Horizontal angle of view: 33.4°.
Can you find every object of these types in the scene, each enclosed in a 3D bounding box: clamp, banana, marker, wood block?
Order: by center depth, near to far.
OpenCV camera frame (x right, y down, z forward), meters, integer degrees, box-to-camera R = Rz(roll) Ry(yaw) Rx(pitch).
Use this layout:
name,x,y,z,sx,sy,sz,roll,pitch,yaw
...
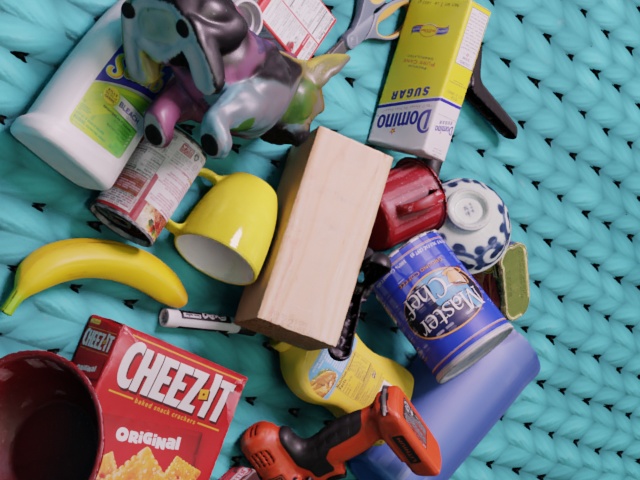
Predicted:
name,x,y,z,sx,sy,sz,roll,pitch,yaw
banana,-0.205,0.032,1.001,0.197,0.037,0.070,1,113,-40
marker,-0.111,0.086,1.099,0.120,0.020,0.020,11,89,-42
wood block,-0.007,0.002,1.100,0.090,0.091,0.206,22,75,-15
clamp,0.033,0.060,1.137,0.039,0.171,0.120,28,94,-6
clamp,0.158,-0.183,1.282,0.164,0.036,0.210,-35,116,-32

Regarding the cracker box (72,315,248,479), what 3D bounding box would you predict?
name,x,y,z,sx,sy,sz,roll,pitch,yaw
cracker box,-0.180,0.201,1.021,0.164,0.072,0.213,30,77,-39

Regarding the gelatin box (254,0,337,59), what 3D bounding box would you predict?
name,x,y,z,sx,sy,sz,roll,pitch,yaw
gelatin box,-0.033,-0.232,1.112,0.089,0.030,0.073,46,66,-36

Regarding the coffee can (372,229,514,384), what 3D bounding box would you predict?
name,x,y,z,sx,sy,sz,roll,pitch,yaw
coffee can,0.132,0.074,1.189,0.102,0.103,0.140,-24,69,-36

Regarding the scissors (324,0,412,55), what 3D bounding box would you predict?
name,x,y,z,sx,sy,sz,roll,pitch,yaw
scissors,0.033,-0.241,1.175,0.201,0.016,0.096,-30,118,-36

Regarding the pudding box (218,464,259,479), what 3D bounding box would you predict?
name,x,y,z,sx,sy,sz,roll,pitch,yaw
pudding box,-0.091,0.311,1.139,0.089,0.039,0.113,-37,120,-32

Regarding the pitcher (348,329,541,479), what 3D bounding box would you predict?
name,x,y,z,sx,sy,sz,roll,pitch,yaw
pitcher,0.145,0.208,1.282,0.242,0.145,0.149,-48,111,-21

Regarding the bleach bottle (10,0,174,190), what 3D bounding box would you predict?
name,x,y,z,sx,sy,sz,roll,pitch,yaw
bleach bottle,-0.174,-0.174,0.976,0.102,0.068,0.250,43,67,-41

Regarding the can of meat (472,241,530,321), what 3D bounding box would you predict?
name,x,y,z,sx,sy,sz,roll,pitch,yaw
can of meat,0.212,0.046,1.330,0.057,0.084,0.102,-24,114,-39

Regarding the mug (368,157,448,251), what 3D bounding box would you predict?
name,x,y,z,sx,sy,sz,roll,pitch,yaw
mug,0.090,-0.038,1.195,0.081,0.117,0.093,-25,102,-31

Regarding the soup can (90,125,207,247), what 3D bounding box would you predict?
name,x,y,z,sx,sy,sz,roll,pitch,yaw
soup can,-0.160,-0.054,1.002,0.068,0.069,0.102,44,67,-36

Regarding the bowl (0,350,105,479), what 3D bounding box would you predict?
name,x,y,z,sx,sy,sz,roll,pitch,yaw
bowl,-0.245,0.180,0.924,0.162,0.162,0.055,-69,155,-10

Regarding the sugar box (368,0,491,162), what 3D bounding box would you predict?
name,x,y,z,sx,sy,sz,roll,pitch,yaw
sugar box,0.121,-0.183,1.202,0.048,0.093,0.176,19,89,-43

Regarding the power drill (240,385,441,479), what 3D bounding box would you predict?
name,x,y,z,sx,sy,sz,roll,pitch,yaw
power drill,0.032,0.247,1.150,0.184,0.188,0.057,56,18,-25

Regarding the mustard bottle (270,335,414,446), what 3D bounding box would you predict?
name,x,y,z,sx,sy,sz,roll,pitch,yaw
mustard bottle,0.013,0.141,1.174,0.191,0.058,0.096,39,66,-23
